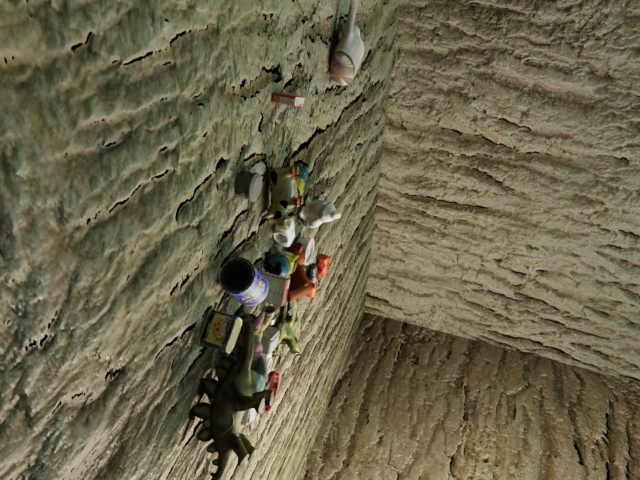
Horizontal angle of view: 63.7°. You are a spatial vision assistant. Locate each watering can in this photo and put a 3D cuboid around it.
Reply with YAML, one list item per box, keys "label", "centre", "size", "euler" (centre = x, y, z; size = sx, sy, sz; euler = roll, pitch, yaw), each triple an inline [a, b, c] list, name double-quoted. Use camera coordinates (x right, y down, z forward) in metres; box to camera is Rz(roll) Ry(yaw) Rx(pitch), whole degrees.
- label: "watering can"
  centre: [0.107, -0.740, 1.960]
  size: [0.340, 0.104, 0.229]
  euler: [82, 26, -57]

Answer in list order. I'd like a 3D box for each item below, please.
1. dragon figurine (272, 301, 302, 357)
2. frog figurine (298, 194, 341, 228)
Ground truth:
- label: "dragon figurine"
  centre: [-0.134, 0.315, 1.966]
  size: [0.403, 0.122, 0.247]
  euler: [78, 14, -66]
- label: "frog figurine"
  centre: [0.006, -0.100, 1.989]
  size: [0.140, 0.160, 0.120]
  euler: [-54, 154, -57]
